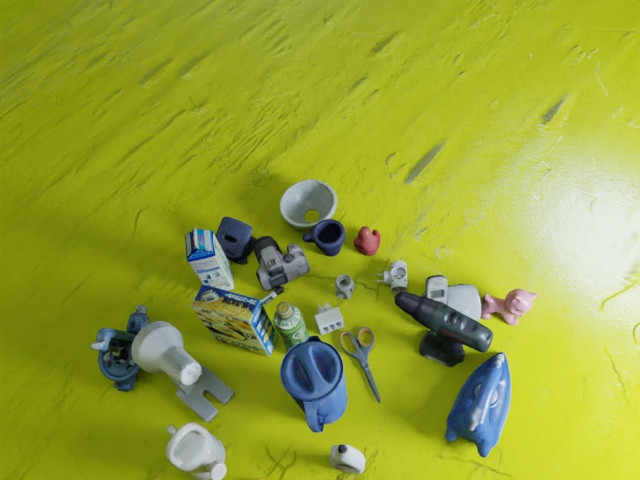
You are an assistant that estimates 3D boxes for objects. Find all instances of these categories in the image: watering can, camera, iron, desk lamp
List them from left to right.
[{"bbox_3d":[-0.326,0.307,1.360,0.202,0.214,0.118,31,67,25],"label":"desk lamp"},{"bbox_3d":[-0.275,0.463,1.263,0.172,0.194,0.101,10,59,15],"label":"watering can"},{"bbox_3d":[-0.119,0.044,1.565,0.143,0.101,0.136,-24,57,-7],"label":"camera"},{"bbox_3d":[0.371,0.338,1.276,0.118,0.142,0.258,20,63,20],"label":"iron"}]

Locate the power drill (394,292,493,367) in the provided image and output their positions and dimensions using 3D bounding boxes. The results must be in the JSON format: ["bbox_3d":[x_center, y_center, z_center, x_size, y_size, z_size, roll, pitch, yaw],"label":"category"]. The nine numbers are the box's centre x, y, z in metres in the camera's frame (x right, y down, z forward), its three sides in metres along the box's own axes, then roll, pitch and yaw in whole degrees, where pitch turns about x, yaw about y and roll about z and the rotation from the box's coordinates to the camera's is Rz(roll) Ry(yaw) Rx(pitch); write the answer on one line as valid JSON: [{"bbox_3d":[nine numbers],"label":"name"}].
[{"bbox_3d":[0.281,0.212,1.331,0.229,0.209,0.076,19,62,20],"label":"power drill"}]

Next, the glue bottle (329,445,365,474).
[{"bbox_3d":[0.053,0.463,1.226,0.078,0.173,0.037,3,58,11],"label":"glue bottle"}]

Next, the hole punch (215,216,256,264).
[{"bbox_3d":[-0.243,0.001,1.617,0.108,0.091,0.101,21,63,21],"label":"hole punch"}]

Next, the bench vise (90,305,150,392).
[{"bbox_3d":[-0.497,0.248,1.420,0.121,0.220,0.207,-9,57,3],"label":"bench vise"}]

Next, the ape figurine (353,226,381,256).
[{"bbox_3d":[0.128,-0.005,1.564,0.077,0.092,0.076,-9,57,3],"label":"ape figurine"}]

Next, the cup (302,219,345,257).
[{"bbox_3d":[0.014,0.006,1.573,0.117,0.095,0.091,-9,57,3],"label":"cup"}]

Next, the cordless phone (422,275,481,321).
[{"bbox_3d":[0.317,0.139,1.386,0.147,0.185,0.094,-12,56,1],"label":"cordless phone"}]

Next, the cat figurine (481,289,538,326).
[{"bbox_3d":[0.459,0.152,1.396,0.127,0.118,0.067,10,60,15],"label":"cat figurine"}]

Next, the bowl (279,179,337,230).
[{"bbox_3d":[-0.029,-0.089,1.652,0.167,0.075,0.167,-4,57,6],"label":"bowl"}]
